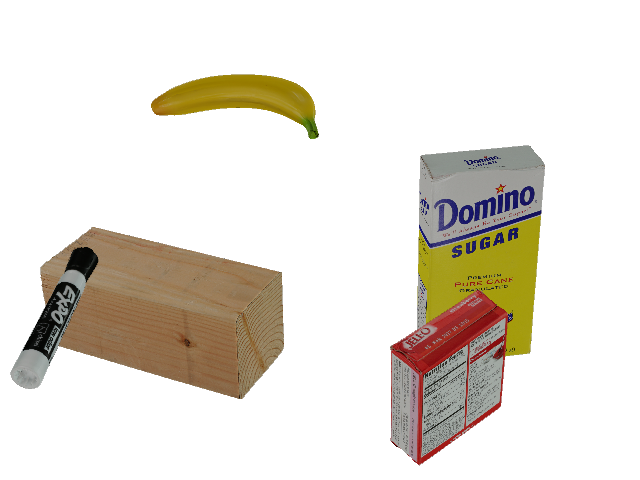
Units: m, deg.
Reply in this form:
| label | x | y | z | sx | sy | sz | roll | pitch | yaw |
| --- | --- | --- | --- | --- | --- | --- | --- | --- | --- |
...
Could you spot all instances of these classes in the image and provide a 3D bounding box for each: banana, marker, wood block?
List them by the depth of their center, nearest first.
| label | x | y | z | sx | sy | sz | roll | pitch | yaw |
| --- | --- | --- | --- | --- | --- | --- | --- | --- | --- |
| marker | -0.166 | 0.045 | 0.675 | 0.020 | 0.020 | 0.121 | 0 | 38 | 10 |
| wood block | -0.146 | 0.064 | 0.995 | 0.206 | 0.091 | 0.090 | 13 | 33 | 21 |
| banana | -0.086 | -0.154 | 1.166 | 0.198 | 0.037 | 0.069 | 9 | 43 | 18 |

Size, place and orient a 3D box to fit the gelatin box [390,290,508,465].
| label | x | y | z | sx | sy | sz | roll | pitch | yaw |
| --- | --- | --- | --- | --- | --- | --- | --- | --- | --- |
| gelatin box | 0.077 | 0.083 | 0.651 | 0.073 | 0.089 | 0.030 | -30 | 46 | -27 |

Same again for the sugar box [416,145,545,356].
| label | x | y | z | sx | sy | sz | roll | pitch | yaw |
| --- | --- | --- | --- | --- | --- | --- | --- | --- | --- |
| sugar box | 0.128 | 0.014 | 0.868 | 0.093 | 0.176 | 0.048 | -6 | 31 | -7 |
